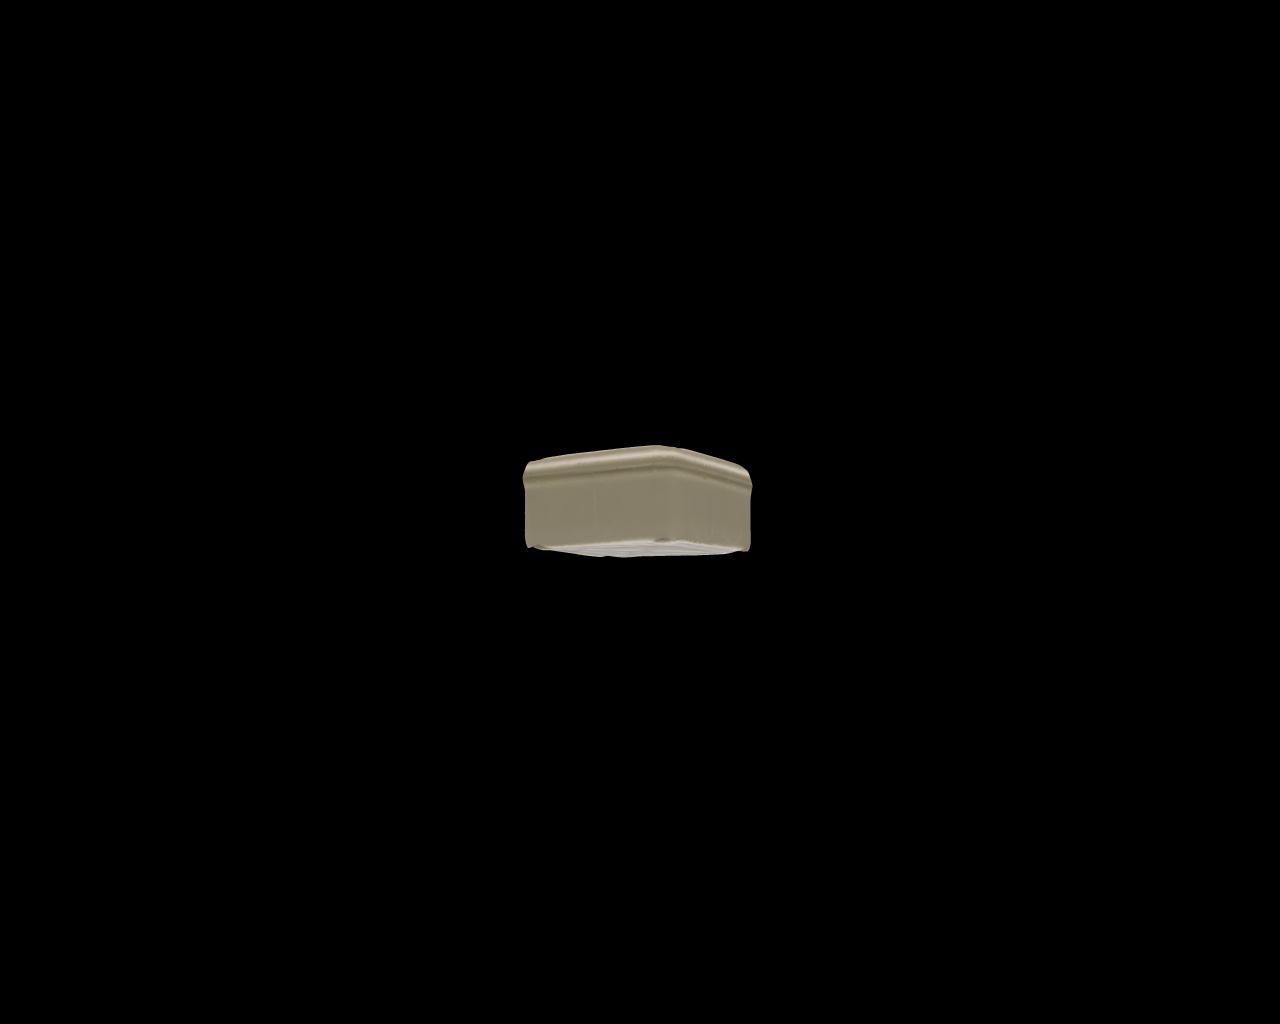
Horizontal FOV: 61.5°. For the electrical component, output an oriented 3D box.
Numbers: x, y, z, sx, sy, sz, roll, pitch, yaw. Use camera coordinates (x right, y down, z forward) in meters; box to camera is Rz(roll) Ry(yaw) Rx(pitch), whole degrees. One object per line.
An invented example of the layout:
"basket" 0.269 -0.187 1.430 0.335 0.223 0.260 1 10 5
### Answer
"electrical component" 0.001 -0.003 0.650 0.109 0.056 0.109 -4 -7 29
